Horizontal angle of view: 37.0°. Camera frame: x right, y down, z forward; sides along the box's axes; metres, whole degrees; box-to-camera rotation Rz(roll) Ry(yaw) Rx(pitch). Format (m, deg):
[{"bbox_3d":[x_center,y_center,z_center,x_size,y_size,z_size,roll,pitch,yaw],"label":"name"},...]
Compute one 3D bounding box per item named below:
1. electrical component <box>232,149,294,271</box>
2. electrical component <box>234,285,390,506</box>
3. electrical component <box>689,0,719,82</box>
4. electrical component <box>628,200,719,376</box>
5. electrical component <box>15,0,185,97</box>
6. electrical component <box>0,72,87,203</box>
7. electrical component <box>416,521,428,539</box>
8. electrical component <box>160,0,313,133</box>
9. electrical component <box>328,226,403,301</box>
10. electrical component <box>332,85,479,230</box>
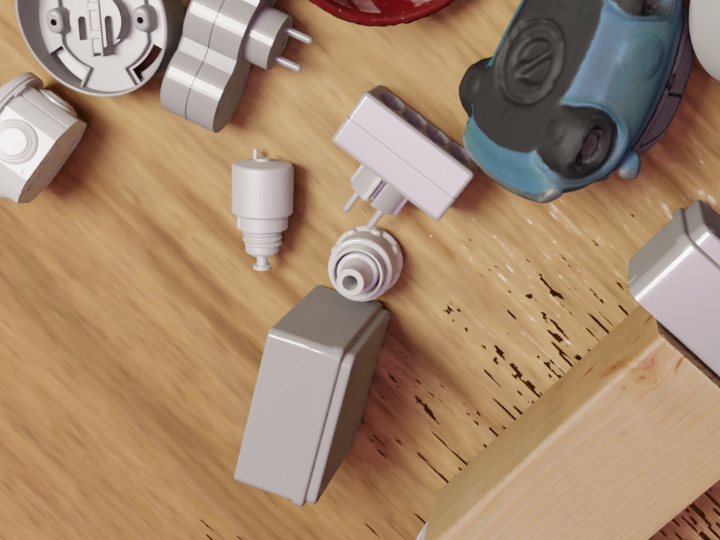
[{"bbox_3d":[-0.064,-0.039,0.706,0.040,0.040,0.078,5,106,11],"label":"electrical component"},{"bbox_3d":[-0.030,0.078,0.696,0.056,0.108,0.108,18,108,10],"label":"electrical component"},{"bbox_3d":[0.226,-0.142,0.572,0.108,0.060,0.108,-10,116,-21],"label":"electrical component"},{"bbox_3d":[0.221,0.019,0.642,0.113,0.078,0.057,42,112,-2],"label":"electrical component"},{"bbox_3d":[-0.162,-0.160,0.681,0.099,0.064,0.099,3,106,11],"label":"electrical component"},{"bbox_3d":[-0.223,-0.085,0.707,0.051,0.080,0.080,36,109,-5],"label":"electrical component"},{"bbox_3d":[0.063,0.200,0.747,0.046,0.040,0.040,29,109,-4],"label":"electrical component"},{"bbox_3d":[-0.066,-0.148,0.669,0.074,0.052,0.138,25,109,4],"label":"electrical component"},{"bbox_3d":[0.000,0.000,0.692,0.048,0.062,0.048,3,106,11],"label":"electrical component"},{"bbox_3d":[0.019,-0.060,0.679,0.083,0.047,0.075,37,110,0],"label":"electrical component"}]
